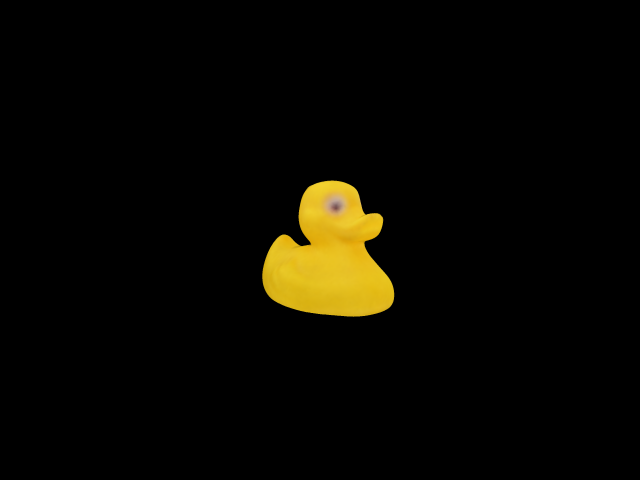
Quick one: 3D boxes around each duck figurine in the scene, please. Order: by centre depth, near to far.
[{"bbox_3d":[0.004,0.001,0.400,0.104,0.086,0.078,8,12,43],"label":"duck figurine"}]
